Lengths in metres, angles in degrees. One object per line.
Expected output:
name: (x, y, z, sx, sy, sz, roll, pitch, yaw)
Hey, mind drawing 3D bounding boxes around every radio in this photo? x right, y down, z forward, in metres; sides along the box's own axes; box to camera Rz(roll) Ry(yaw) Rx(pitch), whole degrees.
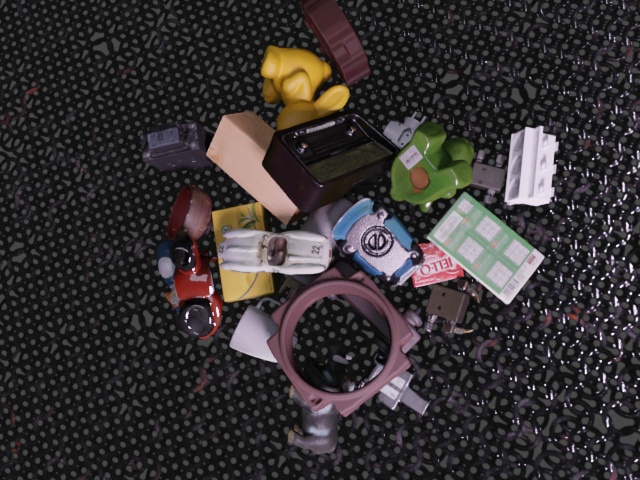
radio: (0.021, -0.141, 0.914, 0.131, 0.229, 0.073, 48, 134, 15)

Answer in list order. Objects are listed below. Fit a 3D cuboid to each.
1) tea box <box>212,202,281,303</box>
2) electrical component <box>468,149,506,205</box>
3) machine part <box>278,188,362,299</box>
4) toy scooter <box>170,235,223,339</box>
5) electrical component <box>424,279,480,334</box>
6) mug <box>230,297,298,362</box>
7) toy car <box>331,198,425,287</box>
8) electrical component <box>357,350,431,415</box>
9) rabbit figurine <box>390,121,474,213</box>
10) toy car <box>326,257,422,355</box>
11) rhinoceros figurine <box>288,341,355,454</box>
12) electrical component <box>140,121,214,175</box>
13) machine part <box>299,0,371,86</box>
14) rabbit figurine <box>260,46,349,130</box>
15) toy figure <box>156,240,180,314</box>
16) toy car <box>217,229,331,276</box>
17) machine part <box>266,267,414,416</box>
tea box: (-0.134, 0.024, 0.987, 0.098, 0.068, 0.169, -12, 81, 7)
electrical component: (0.295, -0.112, 0.957, 0.063, 0.021, 0.094, 15, 86, 12)
machine part: (-0.002, -0.003, 0.963, 0.079, 0.079, 0.243, 33, 89, 12)
toy scooter: (-0.214, 0.076, 0.956, 0.075, 0.135, 0.183, -9, 100, 3)
electrical component: (0.229, 0.116, 0.927, 0.078, 0.045, 0.102, 7, 79, 39)
mug: (-0.090, 0.164, 0.959, 0.107, 0.081, 0.109, 28, 82, 1)
toy car: (0.101, -0.003, 0.922, 0.161, 0.103, 0.109, 41, 105, -10)
electrical component: (0.131, 0.248, 0.919, 0.119, 0.047, 0.075, 27, 88, 12)
rabbit figurine: (0.204, -0.116, 0.920, 0.121, 0.170, 0.159, 49, 133, 14)
toy car: (0.090, 0.113, 0.944, 0.089, 0.053, 0.202, -44, 73, -9)
rhinoceros figurine: (0.005, 0.269, 0.925, 0.112, 0.073, 0.190, 8, 83, 12)
electrical component: (-0.266, -0.173, 1.004, 0.115, 0.134, 0.058, -13, 80, 9)
machine part: (0.026, -0.363, 0.968, 0.056, 0.179, 0.179, -32, 78, 6)
rabbit figurine: (-0.034, -0.251, 0.987, 0.162, 0.121, 0.173, 7, 62, -11)
toy figure: (-0.267, 0.078, 1.009, 0.064, 0.058, 0.154, -30, 75, 47)
toy car: (-0.080, 0.020, 0.908, 0.202, 0.056, 0.073, 2, 81, 14)
machine part: (0.032, 0.161, 0.867, 0.201, 0.087, 0.201, -36, 73, -4)
